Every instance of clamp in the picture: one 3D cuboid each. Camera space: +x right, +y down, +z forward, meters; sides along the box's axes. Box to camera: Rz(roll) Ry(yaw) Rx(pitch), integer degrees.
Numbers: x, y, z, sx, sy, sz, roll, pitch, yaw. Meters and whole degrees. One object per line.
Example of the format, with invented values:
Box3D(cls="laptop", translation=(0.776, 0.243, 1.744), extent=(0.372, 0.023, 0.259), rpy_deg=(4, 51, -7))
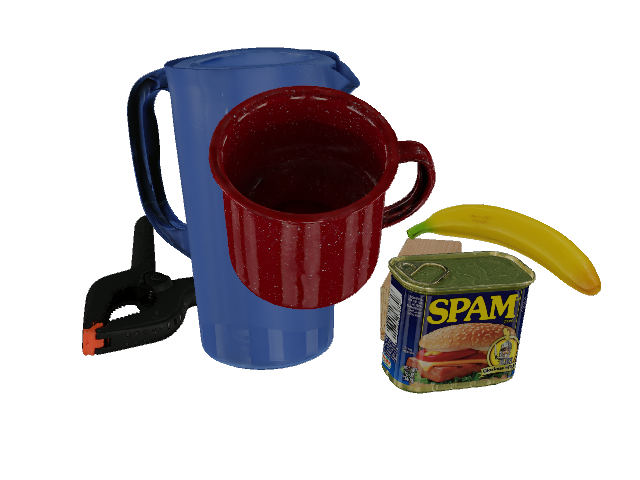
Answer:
Box3D(cls="clamp", translation=(-0.165, 0.044, 1.025), extent=(0.165, 0.036, 0.209), rpy_deg=(26, 36, 25))

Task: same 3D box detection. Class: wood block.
Box3D(cls="wood block", translation=(0.156, 0.074, 1.621), extent=(0.091, 0.090, 0.206), rpy_deg=(4, 21, 14))

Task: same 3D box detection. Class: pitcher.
Box3D(cls="pitcher", translation=(-0.058, -0.029, 0.840), extent=(0.144, 0.243, 0.149), rpy_deg=(-10, 17, -27))

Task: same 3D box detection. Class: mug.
Box3D(cls="mug", translation=(0.003, -0.022, 0.550), extent=(0.117, 0.093, 0.081), rpy_deg=(-14, -38, -12))

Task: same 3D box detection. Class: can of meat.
Box3D(cls="can of meat", translation=(0.096, 0.058, 0.764), extent=(0.102, 0.084, 0.057), rpy_deg=(-3, 23, -19))

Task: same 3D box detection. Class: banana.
Box3D(cls="banana", translation=(0.187, 0.002, 1.046), extent=(0.198, 0.069, 0.037), rpy_deg=(17, -29, 27))
